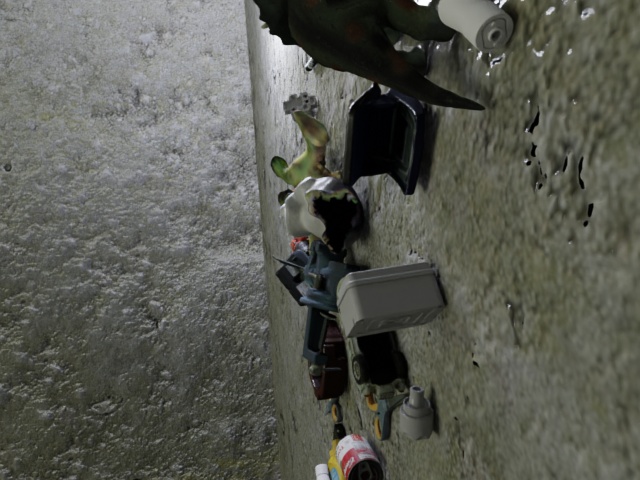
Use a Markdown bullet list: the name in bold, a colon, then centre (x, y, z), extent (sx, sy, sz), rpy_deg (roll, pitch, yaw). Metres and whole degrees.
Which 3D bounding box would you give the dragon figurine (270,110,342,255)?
- **dragon figurine**: centre (-0.002, -0.078, 1.053), extent (0.123, 0.402, 0.247), rpy_deg (-19, 30, -12)

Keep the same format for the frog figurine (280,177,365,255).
- **frog figurine**: centre (0.003, -0.046, 0.919), extent (0.136, 0.124, 0.159), rpy_deg (46, -13, -16)
